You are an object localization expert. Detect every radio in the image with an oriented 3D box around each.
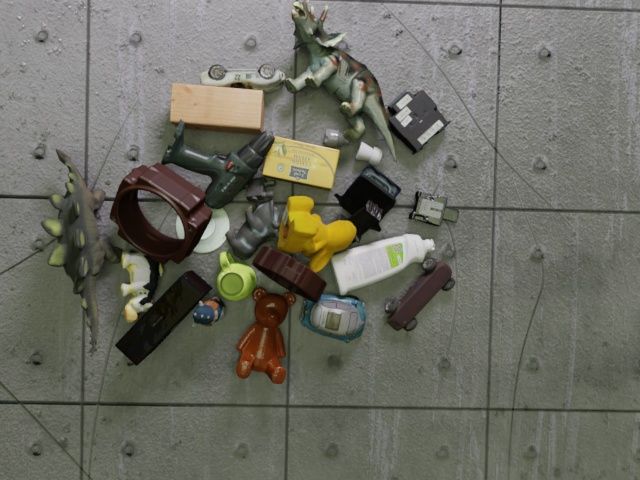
[{"bbox_3d":[-0.356,0.174,1.248,0.073,0.131,0.229,45,89,-2],"label":"radio"}]

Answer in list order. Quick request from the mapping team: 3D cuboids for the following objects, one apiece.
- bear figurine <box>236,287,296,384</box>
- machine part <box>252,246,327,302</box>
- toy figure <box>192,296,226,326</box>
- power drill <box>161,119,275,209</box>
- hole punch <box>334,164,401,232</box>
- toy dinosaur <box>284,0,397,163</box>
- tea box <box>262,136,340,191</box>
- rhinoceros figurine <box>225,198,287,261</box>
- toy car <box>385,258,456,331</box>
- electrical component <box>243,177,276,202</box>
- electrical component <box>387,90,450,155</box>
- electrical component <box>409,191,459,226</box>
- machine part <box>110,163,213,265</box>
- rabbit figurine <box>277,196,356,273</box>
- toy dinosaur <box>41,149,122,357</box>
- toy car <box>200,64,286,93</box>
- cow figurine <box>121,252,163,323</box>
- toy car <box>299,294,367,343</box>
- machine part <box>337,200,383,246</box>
[{"bbox_3d":[-0.122,0.218,1.261,0.120,0.132,0.195,15,97,-12],"label":"bear figurine"},{"bbox_3d":[-0.069,0.077,1.233,0.179,0.179,0.056,31,79,-2],"label":"machine part"},{"bbox_3d":[-0.255,0.165,1.240,0.058,0.154,0.064,-10,90,1],"label":"toy figure"},{"bbox_3d":[-0.242,-0.194,1.230,0.207,0.086,0.232,23,116,-25],"label":"power drill"},{"bbox_3d":[0.121,-0.106,1.287,0.142,0.092,0.115,36,128,-6],"label":"hole punch"},{"bbox_3d":[0.064,-0.369,1.259,0.404,0.131,0.192,41,70,-14],"label":"toy dinosaur"},{"bbox_3d":[-0.045,-0.182,1.282,0.170,0.068,0.098,10,90,-3],"label":"tea box"},{"bbox_3d":[-0.137,-0.031,1.280,0.190,0.073,0.112,-41,91,0],"label":"rhinoceros figurine"},{"bbox_3d":[0.240,0.133,1.304,0.089,0.053,0.202,42,91,-22],"label":"toy car"},{"bbox_3d":[-0.152,-0.119,1.283,0.094,0.021,0.063,-3,54,15],"label":"electrical component"},{"bbox_3d":[0.228,-0.291,1.293,0.115,0.058,0.134,-41,92,-2],"label":"electrical component"},{"bbox_3d":[0.282,-0.070,1.305,0.119,0.048,0.074,18,91,0],"label":"electrical component"},{"bbox_3d":[-0.363,-0.055,1.219,0.201,0.087,0.201,35,125,-2],"label":"machine part"},{"bbox_3d":[-0.003,-0.004,1.228,0.173,0.122,0.162,2,124,-21],"label":"rabbit figurine"},{"bbox_3d":[-0.537,0.020,1.208,0.105,0.198,0.471,-15,90,2],"label":"toy dinosaur"},{"bbox_3d":[-0.181,-0.377,1.271,0.202,0.073,0.056,-1,88,-1],"label":"toy car"},{"bbox_3d":[-0.423,0.111,1.278,0.098,0.068,0.167,-2,93,-22],"label":"cow figurine"},{"bbox_3d":[0.035,0.181,1.276,0.162,0.103,0.109,13,90,-4],"label":"toy car"},{"bbox_3d":[0.089,-0.041,1.269,0.084,0.039,0.139,51,131,-4],"label":"machine part"}]
